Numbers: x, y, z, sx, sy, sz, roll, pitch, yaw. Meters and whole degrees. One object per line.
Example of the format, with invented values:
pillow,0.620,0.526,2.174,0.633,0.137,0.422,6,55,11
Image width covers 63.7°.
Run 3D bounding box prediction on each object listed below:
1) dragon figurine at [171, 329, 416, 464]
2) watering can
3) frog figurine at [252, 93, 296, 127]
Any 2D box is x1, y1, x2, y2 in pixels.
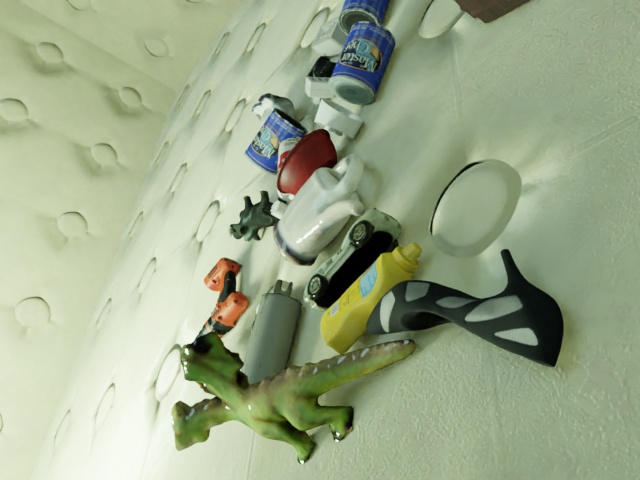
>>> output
dragon figurine,-0.083,0.203,0.733,0.403,0.241,0.125,-47,27,30
watering can,0.003,-0.046,0.909,0.222,0.103,0.353,-52,11,17
frog figurine,-0.119,-0.308,1.411,0.136,0.123,0.160,-17,87,43
